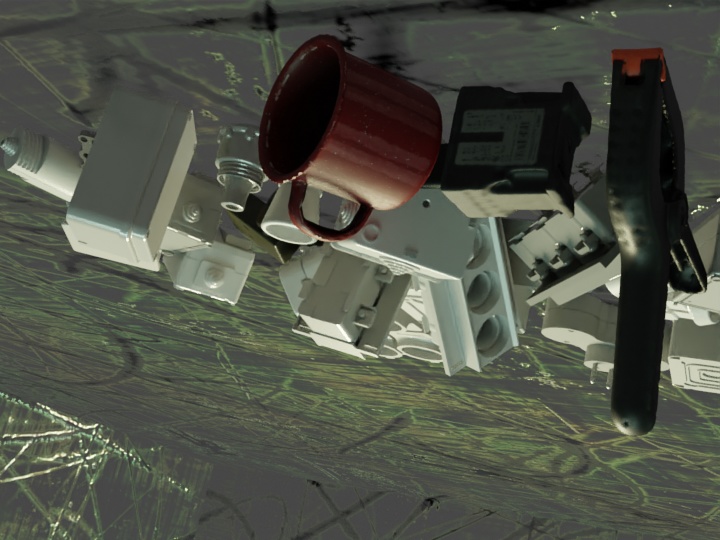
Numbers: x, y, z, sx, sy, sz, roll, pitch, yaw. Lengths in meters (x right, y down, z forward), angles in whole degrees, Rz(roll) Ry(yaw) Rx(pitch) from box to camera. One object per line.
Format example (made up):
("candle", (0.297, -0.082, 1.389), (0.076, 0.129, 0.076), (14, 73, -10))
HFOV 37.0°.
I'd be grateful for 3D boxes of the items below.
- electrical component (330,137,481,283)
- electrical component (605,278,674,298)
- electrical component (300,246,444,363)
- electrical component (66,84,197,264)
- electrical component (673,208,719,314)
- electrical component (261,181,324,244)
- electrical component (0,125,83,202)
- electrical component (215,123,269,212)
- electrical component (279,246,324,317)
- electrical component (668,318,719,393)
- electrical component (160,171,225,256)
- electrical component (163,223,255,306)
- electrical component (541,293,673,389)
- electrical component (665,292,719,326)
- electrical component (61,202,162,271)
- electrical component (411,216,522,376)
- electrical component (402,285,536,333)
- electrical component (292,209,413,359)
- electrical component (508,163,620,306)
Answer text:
("electrical component", (0.038, -0.045, 0.741), (0.100, 0.099, 0.048), (19, 176, -17))
("electrical component", (0.221, -0.003, 0.826), (0.045, 0.045, 0.055), (23, 161, -29))
("electrical component", (0.025, 0.040, 1.090), (0.105, 0.060, 0.186), (3, 160, 32))
("electrical component", (-0.165, -0.069, 0.791), (0.057, 0.113, 0.078), (17, 163, -1))
("electrical component", (0.264, -0.005, 0.757), (0.062, 0.061, 0.096), (13, 164, -1))
("electrical component", (-0.046, -0.057, 0.818), (0.044, 0.065, 0.044), (12, 163, 4))
("electrical component", (-0.269, -0.092, 0.917), (0.043, 0.043, 0.081), (-4, 156, 44))
("electrical component", (-0.087, -0.075, 0.799), (0.048, 0.062, 0.048), (12, 163, 4))
("electrical component", (-0.021, 0.007, 0.952), (0.059, 0.053, 0.095), (-25, 176, 20))
("electrical component", (0.320, 0.069, 0.962), (0.078, 0.057, 0.113), (7, 162, 21))
("electrical component", (-0.160, -0.054, 0.924), (0.062, 0.061, 0.096), (23, 162, -33))
("electrical component", (-0.138, -0.013, 0.994), (0.062, 0.061, 0.096), (19, -168, -23))
("electrical component", (0.234, 0.074, 1.018), (0.138, 0.073, 0.052), (20, 162, -20))
("electrical component", (0.262, 0.018, 0.865), (0.055, 0.048, 0.066), (9, 165, 40))
("electrical component", (-0.234, -0.043, 1.042), (0.100, 0.048, 0.099), (14, 163, -3))
("electrical component", (0.078, 0.009, 0.839), (0.063, 0.079, 0.121), (25, 138, 49))
("electrical component", (0.086, 0.012, 0.958), (0.109, 0.056, 0.109), (3, 161, 30))
("electrical component", (0.000, 0.000, 0.860), (0.079, 0.121, 0.063), (15, 158, 27))
("electrical component", (0.158, -0.024, 0.758), (0.063, 0.079, 0.121), (46, 160, 0))
